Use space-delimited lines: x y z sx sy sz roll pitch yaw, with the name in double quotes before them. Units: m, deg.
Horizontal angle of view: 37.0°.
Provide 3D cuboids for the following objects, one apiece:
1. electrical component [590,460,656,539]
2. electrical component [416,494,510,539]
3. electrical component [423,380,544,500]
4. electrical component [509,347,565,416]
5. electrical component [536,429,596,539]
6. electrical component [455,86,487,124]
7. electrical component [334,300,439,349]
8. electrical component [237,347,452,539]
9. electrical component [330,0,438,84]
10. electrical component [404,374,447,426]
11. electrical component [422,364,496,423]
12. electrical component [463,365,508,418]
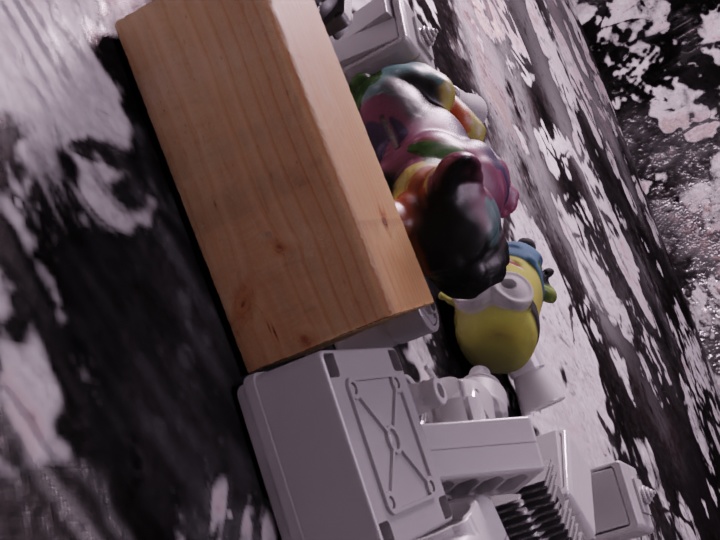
"electrical component" 0.214 0.209 0.953 0.061 0.096 0.061 31 41 -57
"electrical component" 0.058 0.180 0.663 0.059 0.054 0.095 66 21 -4
"electrical component" 0.067 0.107 0.709 0.083 0.047 0.075 -1 60 -21
"electrical component" 0.160 0.100 1.016 0.044 0.044 0.065 10 55 -66
"electrical component" 0.150 0.183 0.874 0.061 0.062 0.096 57 23 -24
"electrical component" 0.106 -0.178 1.171 0.065 0.044 0.044 14 56 -59
"electrical component" 0.018 0.033 0.701 0.044 0.065 0.044 50 27 -38
"electrical component" -0.005 0.101 0.586 0.109 0.056 0.108 7 62 -67
"electrical component" 0.016 -0.177 0.868 0.061 0.096 0.061 44 29 -45
"electrical component" 0.022 0.084 0.663 0.048 0.062 0.048 51 26 -37
"electrical component" 0.065 0.104 0.772 0.079 0.043 0.077 59 22 -21
"electrical component" 0.095 0.101 0.850 0.043 0.043 0.062 56 22 -26
